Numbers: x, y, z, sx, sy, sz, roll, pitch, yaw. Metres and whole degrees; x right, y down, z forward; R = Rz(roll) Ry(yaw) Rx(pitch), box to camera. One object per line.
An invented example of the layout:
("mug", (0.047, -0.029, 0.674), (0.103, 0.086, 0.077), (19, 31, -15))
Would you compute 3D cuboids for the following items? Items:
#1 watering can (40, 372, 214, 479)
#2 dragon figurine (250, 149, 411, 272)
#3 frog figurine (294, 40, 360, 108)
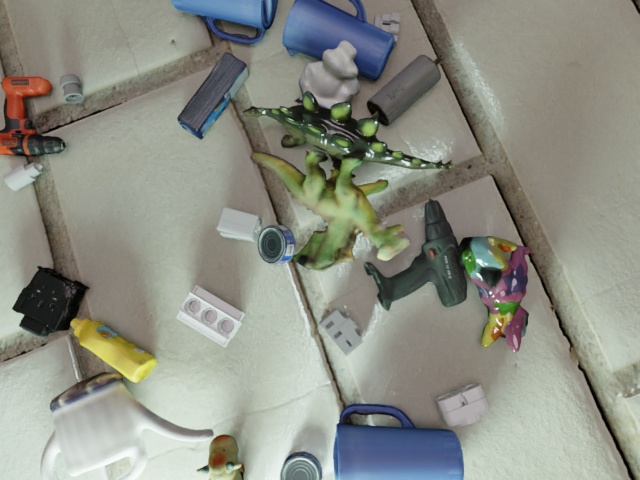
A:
("watering can", (-0.402, 0.372, 1.034), (0.348, 0.226, 0.103), (-23, -11, -2))
("dragon figurine", (0.003, -0.056, 1.106), (0.411, 0.245, 0.121), (11, -12, 23))
("frog figurine", (0.027, -0.369, 1.155), (0.138, 0.157, 0.123), (27, 19, 20))
